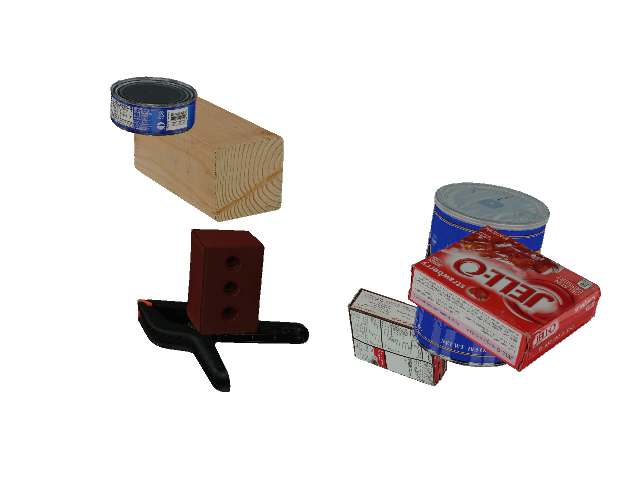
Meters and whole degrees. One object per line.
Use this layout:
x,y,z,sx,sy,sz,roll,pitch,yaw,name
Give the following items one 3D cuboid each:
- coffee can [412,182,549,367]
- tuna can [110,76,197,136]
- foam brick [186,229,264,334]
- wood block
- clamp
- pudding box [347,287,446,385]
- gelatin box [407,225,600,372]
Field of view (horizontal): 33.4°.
0.145,0.030,0.975,0.103,0.140,0.103,6,22,-3,coffee can
-0.167,-0.134,1.067,0.086,0.034,0.086,6,26,-3,tuna can
-0.081,0.034,0.902,0.053,0.078,0.051,-1,15,-19,foam brick
-0.138,-0.102,1.277,0.090,0.090,0.206,-13,27,-33,wood block
-0.141,0.114,1.258,0.210,0.036,0.164,14,24,24,clamp
0.090,0.112,1.244,0.114,0.090,0.039,16,46,26,pudding box
0.109,0.031,0.639,0.073,0.030,0.089,-25,44,-37,gelatin box
